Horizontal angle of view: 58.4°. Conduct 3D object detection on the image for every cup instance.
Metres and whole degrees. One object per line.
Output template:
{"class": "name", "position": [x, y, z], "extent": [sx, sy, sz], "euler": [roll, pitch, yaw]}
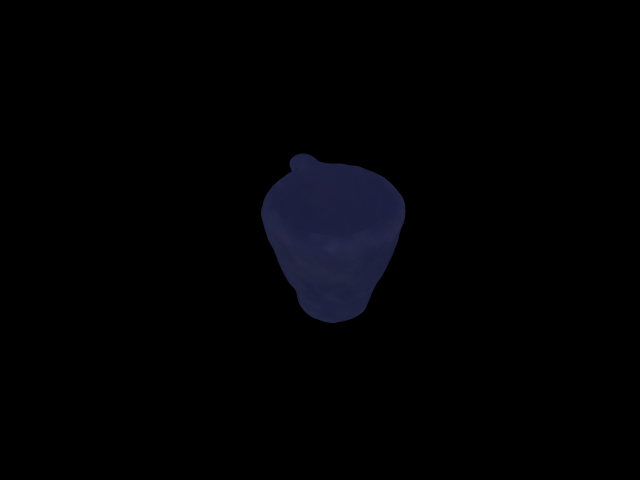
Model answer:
{"class": "cup", "position": [0.004, 0.001, 0.400], "extent": [0.092, 0.095, 0.117], "euler": [-14, 42, -16]}
